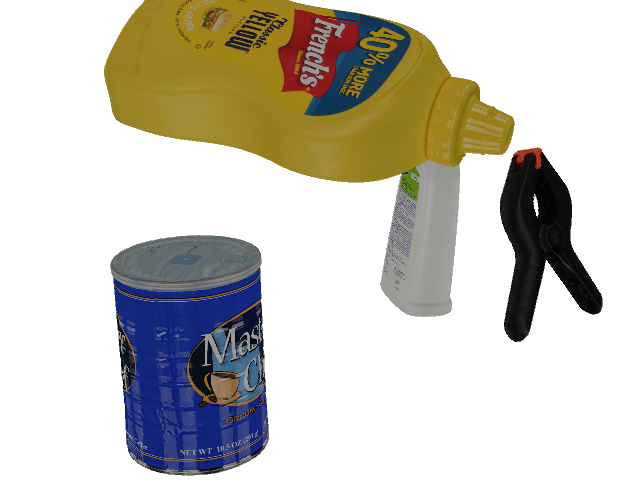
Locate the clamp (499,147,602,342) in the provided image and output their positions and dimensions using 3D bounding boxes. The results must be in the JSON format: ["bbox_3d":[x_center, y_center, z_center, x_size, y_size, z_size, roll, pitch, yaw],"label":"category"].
[{"bbox_3d":[0.194,0.006,0.963,0.120,0.171,0.039,-25,9,-40],"label":"clamp"}]

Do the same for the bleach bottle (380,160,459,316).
[{"bbox_3d":[0.126,-0.045,1.241,0.068,0.251,0.103,-1,22,-22],"label":"bleach bottle"}]

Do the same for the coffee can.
[{"bbox_3d":[-0.090,0.077,0.749,0.103,0.140,0.103,-2,17,0],"label":"coffee can"}]

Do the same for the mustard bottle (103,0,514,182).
[{"bbox_3d":[-0.001,-0.074,0.516,0.192,0.058,0.096,18,49,19],"label":"mustard bottle"}]
